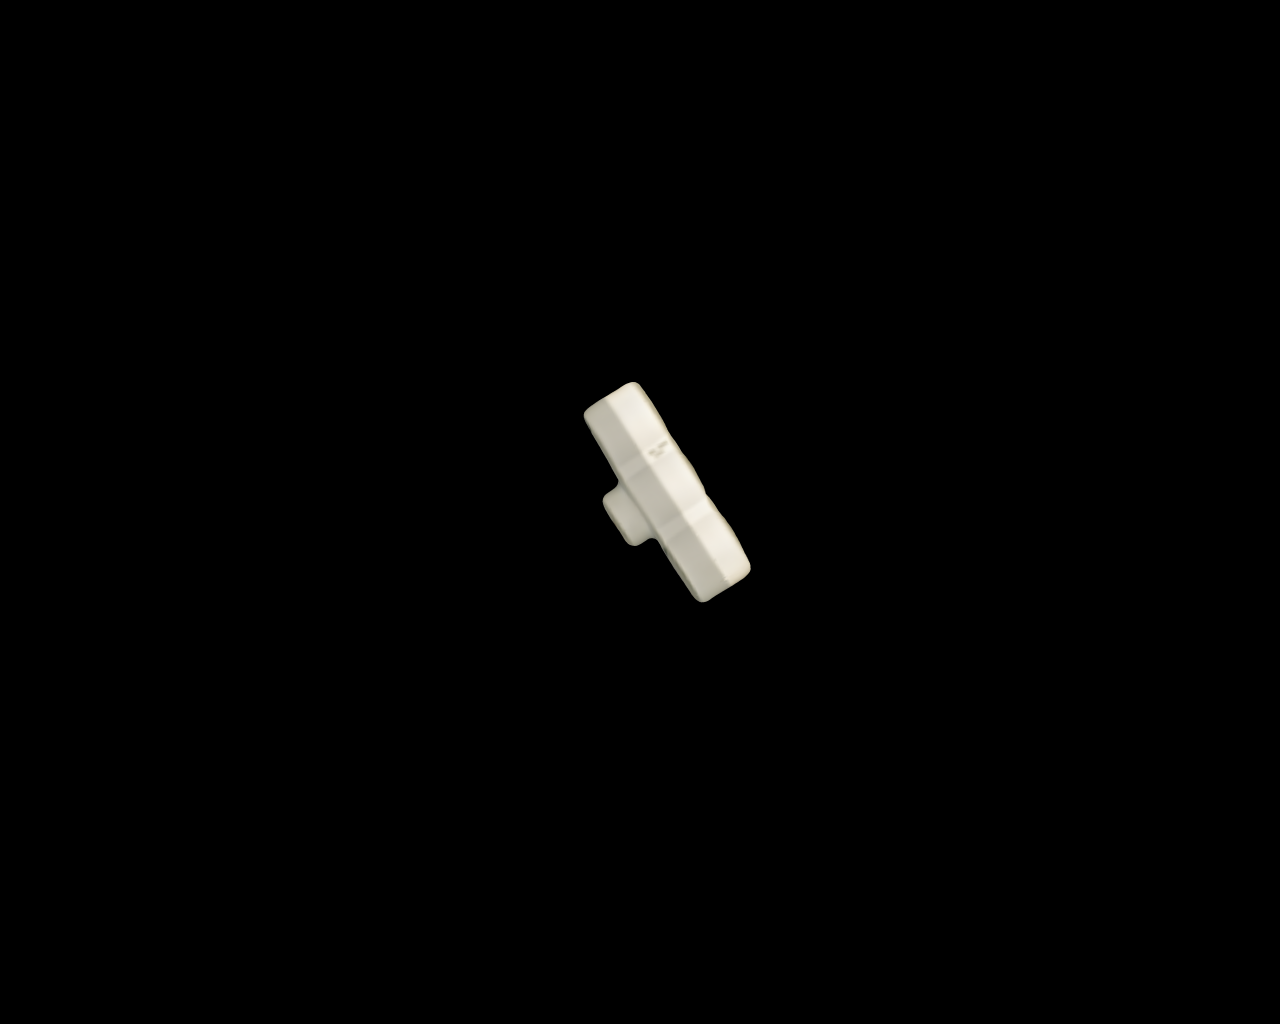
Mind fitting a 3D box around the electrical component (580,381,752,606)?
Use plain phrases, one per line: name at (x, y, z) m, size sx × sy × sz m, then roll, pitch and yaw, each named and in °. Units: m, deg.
electrical component at (0.001, -0.003, 0.650) m, size 0.074 × 0.138 × 0.052 m, roll -32°, pitch -4°, yaw -2°
